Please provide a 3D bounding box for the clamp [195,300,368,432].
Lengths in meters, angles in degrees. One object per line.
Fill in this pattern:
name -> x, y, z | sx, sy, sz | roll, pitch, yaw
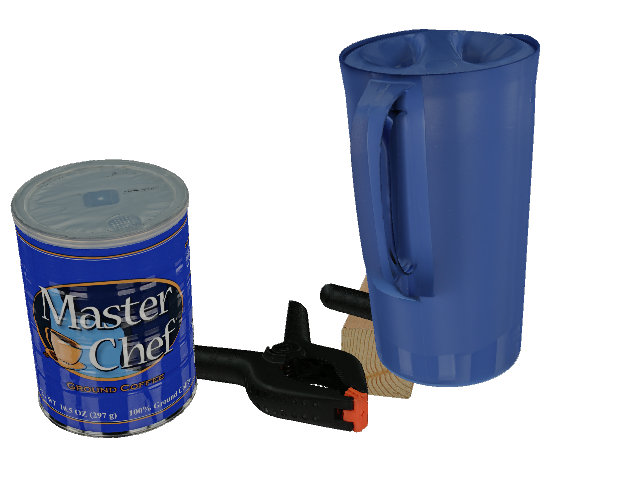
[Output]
clamp -> -0.025, 0.099, 0.863 | 0.164, 0.036, 0.210 | -19, 25, -40

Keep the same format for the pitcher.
pitcher -> 0.081, -0.019, 0.747 | 0.149, 0.243, 0.145 | -10, 23, -12

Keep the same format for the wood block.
wood block -> 0.088, 0.118, 1.392 | 0.091, 0.090, 0.206 | 5, 19, 10

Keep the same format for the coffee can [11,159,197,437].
coffee can -> -0.130, 0.034, 0.658 | 0.103, 0.140, 0.103 | 1, 29, -1

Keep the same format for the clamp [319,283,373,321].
clamp -> 0.098, 0.068, 1.055 | 0.172, 0.039, 0.120 | 28, 40, 32
